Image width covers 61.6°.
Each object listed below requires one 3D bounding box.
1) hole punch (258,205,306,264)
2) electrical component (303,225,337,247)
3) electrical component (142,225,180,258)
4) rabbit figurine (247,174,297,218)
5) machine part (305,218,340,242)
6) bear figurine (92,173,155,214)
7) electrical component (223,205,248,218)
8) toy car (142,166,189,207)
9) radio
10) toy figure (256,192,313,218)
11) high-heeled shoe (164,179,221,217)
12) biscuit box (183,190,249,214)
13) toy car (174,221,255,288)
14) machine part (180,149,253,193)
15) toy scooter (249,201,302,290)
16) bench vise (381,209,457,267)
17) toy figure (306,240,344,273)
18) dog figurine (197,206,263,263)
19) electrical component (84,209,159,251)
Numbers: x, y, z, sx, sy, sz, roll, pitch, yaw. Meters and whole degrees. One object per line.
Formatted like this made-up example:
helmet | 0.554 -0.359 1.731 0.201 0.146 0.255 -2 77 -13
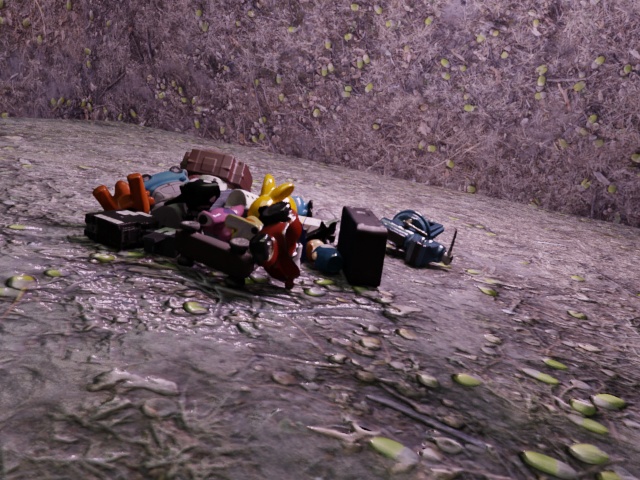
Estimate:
hole punch | -0.085 -0.009 1.214 0.092 0.115 0.142 9 12 -38
electrical component | -0.004 -0.004 1.382 0.102 0.045 0.078 8 42 4
electrical component | -0.324 0.005 1.113 0.075 0.047 0.119 11 15 7
rabbit figurine | -0.117 -0.072 1.327 0.122 0.162 0.173 25 13 17
machine part | -0.018 -0.011 1.303 0.139 0.039 0.084 -22 -15 -20
bear figurine | -0.470 -0.106 1.299 0.120 0.131 0.196 -23 29 -11
electrical component | -0.210 -0.060 1.413 0.094 0.063 0.021 7 14 -15
toy car | -0.421 -0.132 1.487 0.103 0.109 0.161 39 37 28
radio | 0.091 0.007 1.215 0.073 0.131 0.230 6 14 -8
toy figure | -0.109 -0.090 1.555 0.180 0.089 0.082 7 46 1
high-heeled shoe | -0.257 -0.108 1.243 0.145 0.086 0.249 -16 5 14
biscuit box | -0.289 -0.104 1.505 0.059 0.062 0.202 -11 -4 44
toy car | -0.206 0.023 1.037 0.202 0.089 0.053 18 21 34
machine part | -0.318 -0.198 1.662 0.201 0.087 0.201 11 -18 7
toy scooter | -0.074 0.016 1.040 0.075 0.135 0.184 -16 28 23
bench vise | 0.278 -0.012 1.443 0.224 0.128 0.240 16 23 31
toy figure | 0.003 0.033 1.217 0.064 0.058 0.155 45 -6 -29
dog figurine | -0.188 -0.020 1.194 0.192 0.108 0.219 10 12 7
electrical component | -0.415 -0.025 1.152 0.115 0.058 0.134 19 17 26
